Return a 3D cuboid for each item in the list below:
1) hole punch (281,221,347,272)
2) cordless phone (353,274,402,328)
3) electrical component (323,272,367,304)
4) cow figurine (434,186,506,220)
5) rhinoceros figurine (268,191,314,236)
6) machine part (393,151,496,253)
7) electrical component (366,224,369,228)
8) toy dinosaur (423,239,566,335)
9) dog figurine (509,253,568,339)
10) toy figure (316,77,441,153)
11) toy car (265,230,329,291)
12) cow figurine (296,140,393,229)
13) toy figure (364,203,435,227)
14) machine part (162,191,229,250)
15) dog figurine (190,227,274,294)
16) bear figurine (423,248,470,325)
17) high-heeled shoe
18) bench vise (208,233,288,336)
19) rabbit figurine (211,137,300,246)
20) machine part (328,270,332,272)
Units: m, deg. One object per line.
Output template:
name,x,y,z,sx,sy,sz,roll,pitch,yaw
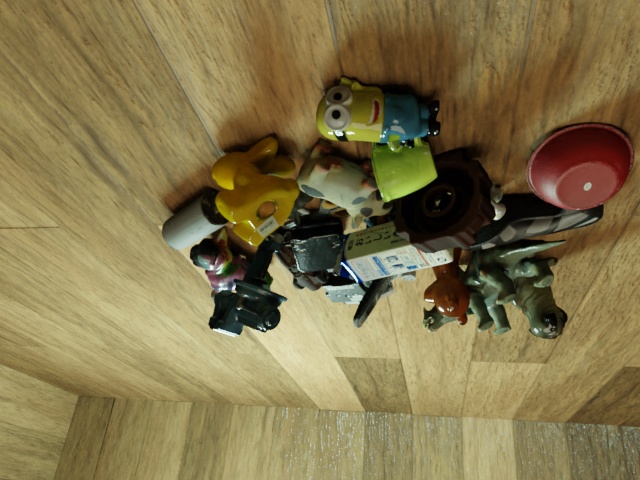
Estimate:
hole punch,-0.002,-0.003,1.130,0.142,0.092,0.115,-5,143,6
cordless phone,0.112,0.093,1.176,0.089,0.184,0.146,23,158,21
electrical component,0.071,0.118,1.374,0.115,0.058,0.134,-4,151,22
cow figurine,0.252,-0.056,1.004,0.098,0.068,0.167,28,142,-25
rhinoceros figurine,-0.085,-0.058,1.062,0.112,0.073,0.190,22,148,-25
machine part,0.206,-0.061,0.904,0.179,0.179,0.056,-16,148,35
electrical component,0.117,-0.008,1.117,0.119,0.075,0.047,-4,150,23
toy dinosaur,0.366,0.071,1.145,0.131,0.192,0.404,-3,139,-28
dog figurine,0.451,0.135,1.194,0.121,0.190,0.172,15,152,-17
toy figure,0.084,-0.178,0.800,0.180,0.082,0.089,4,150,-2
toy car,-0.063,0.050,1.245,0.089,0.053,0.202,-14,131,38
cow figurine,0.049,-0.089,0.968,0.195,0.085,0.127,18,144,-26
toy figure,0.148,-0.052,1.041,0.064,0.058,0.154,20,149,-38
machine part,-0.260,-0.039,1.125,0.079,0.079,0.243,27,146,-34
dog figurine,-0.206,0.062,1.276,0.192,0.108,0.219,7,149,-1
bear figurine,0.244,0.076,1.118,0.132,0.196,0.120,-9,151,28
high-heeled shoe,0.394,-0.027,1.012,0.145,0.086,0.249,23,142,-26
bench vise,-0.144,0.096,1.163,0.128,0.240,0.224,26,169,-29
rabbit figurine,-0.123,-0.104,0.924,0.162,0.173,0.121,-46,140,-1
machine part,0.007,0.063,1.309,0.139,0.039,0.084,0,143,15
